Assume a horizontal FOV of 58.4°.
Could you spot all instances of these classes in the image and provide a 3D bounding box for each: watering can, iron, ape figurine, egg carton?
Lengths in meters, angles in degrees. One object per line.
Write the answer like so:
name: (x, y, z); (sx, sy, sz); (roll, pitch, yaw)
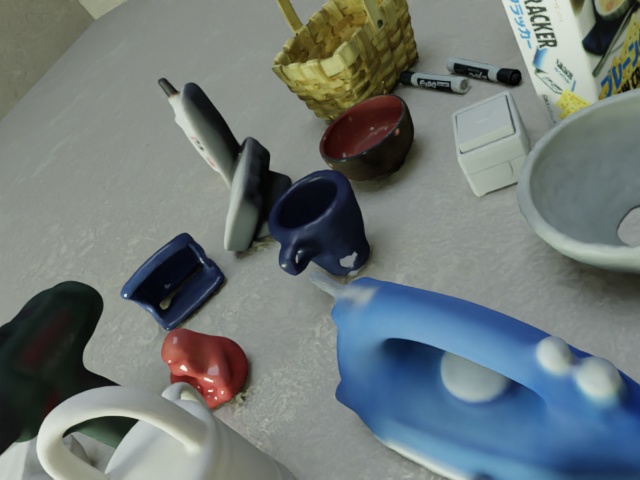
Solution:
watering can: (-0.100, 0.167, 0.391); (0.101, 0.195, 0.172); (-43, 36, -6)
iron: (0.106, 0.080, 0.352); (0.257, 0.142, 0.119); (8, 56, 46)
ape figurine: (-0.116, 0.118, 0.547); (0.077, 0.092, 0.076); (14, 60, 48)
egg carton: (-0.301, 0.264, 0.568); (0.150, 0.070, 0.107); (-35, 36, 5)

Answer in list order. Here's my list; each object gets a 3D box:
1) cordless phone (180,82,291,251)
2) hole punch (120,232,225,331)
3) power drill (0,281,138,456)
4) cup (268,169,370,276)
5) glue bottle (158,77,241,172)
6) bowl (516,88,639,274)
cordless phone: (-0.120, -0.090, 0.699); (0.094, 0.186, 0.147); (-27, 37, 16)
hole punch: (-0.190, 0.040, 0.699); (0.109, 0.091, 0.100); (-45, 36, -8)
power drill: (-0.214, 0.156, 0.491); (0.075, 0.209, 0.229); (-23, 38, 21)
cup: (0.005, 0.002, 0.566); (0.091, 0.095, 0.118); (-8, 46, 36)
glue bottle: (-0.180, -0.170, 0.850); (0.077, 0.174, 0.037); (7, 55, 45)
bowl: (0.237, -0.034, 0.419); (0.167, 0.075, 0.167); (-23, 38, 20)
